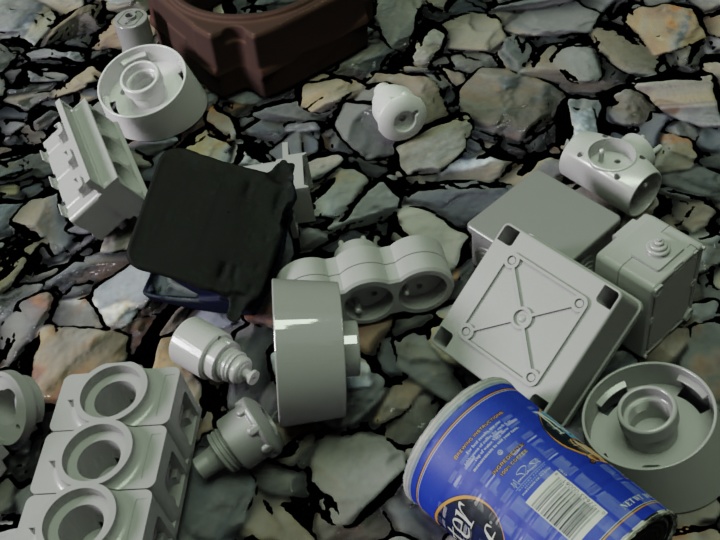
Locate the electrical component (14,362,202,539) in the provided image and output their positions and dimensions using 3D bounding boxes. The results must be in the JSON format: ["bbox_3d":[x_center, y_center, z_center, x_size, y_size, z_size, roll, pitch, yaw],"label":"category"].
[{"bbox_3d":[-0.172,0.142,0.742,0.089,0.061,0.150,-5,47,11],"label":"electrical component"}]

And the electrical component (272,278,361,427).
[{"bbox_3d":[-0.031,0.058,0.781,0.060,0.108,0.108,-3,47,-4],"label":"electrical component"}]

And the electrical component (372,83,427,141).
[{"bbox_3d":[0.031,-0.154,1.009,0.048,0.048,0.062,-18,41,-10],"label":"electrical component"}]

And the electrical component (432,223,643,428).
[{"bbox_3d":[0.127,0.039,0.777,0.109,0.056,0.108,36,97,33],"label":"electrical component"}]

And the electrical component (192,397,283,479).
[{"bbox_3d":[-0.090,0.125,0.769,0.062,0.048,0.048,-35,51,-2],"label":"electrical component"}]

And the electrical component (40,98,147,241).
[{"bbox_3d":[-0.239,-0.089,0.964,0.063,0.079,0.121,-40,49,11],"label":"electrical component"}]

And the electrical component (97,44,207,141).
[{"bbox_3d":[-0.205,-0.171,1.056,0.099,0.064,0.099,-5,60,9],"label":"electrical component"}]

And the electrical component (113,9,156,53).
[{"bbox_3d":[-0.227,-0.232,1.098,0.044,0.065,0.044,-4,47,4],"label":"electrical component"}]

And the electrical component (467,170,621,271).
[{"bbox_3d":[0.148,-0.023,0.870,0.100,0.048,0.100,-37,54,-25],"label":"electrical component"}]

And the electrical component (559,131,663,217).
[{"bbox_3d":[0.227,-0.092,0.926,0.079,0.044,0.077,-35,53,-23],"label":"electrical component"}]

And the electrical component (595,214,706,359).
[{"bbox_3d":[0.211,0.005,0.803,0.062,0.096,0.061,-37,53,-24],"label":"electrical component"}]

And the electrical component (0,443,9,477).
[{"bbox_3d":[-0.300,0.117,0.764,0.062,0.096,0.061,31,58,30],"label":"electrical component"}]

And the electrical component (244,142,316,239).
[{"bbox_3d":[-0.074,-0.068,0.945,0.064,0.042,0.081,-9,46,3],"label":"electrical component"}]

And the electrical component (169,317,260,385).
[{"bbox_3d":[-0.111,0.066,0.826,0.078,0.040,0.040,26,55,27],"label":"electrical component"}]

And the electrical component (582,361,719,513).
[{"bbox_3d":[0.204,0.114,0.743,0.099,0.064,0.099,-14,43,13],"label":"electrical component"}]

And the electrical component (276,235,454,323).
[{"bbox_3d":[0.000,0.000,0.864,0.138,0.052,0.073,-12,47,-4],"label":"electrical component"}]
